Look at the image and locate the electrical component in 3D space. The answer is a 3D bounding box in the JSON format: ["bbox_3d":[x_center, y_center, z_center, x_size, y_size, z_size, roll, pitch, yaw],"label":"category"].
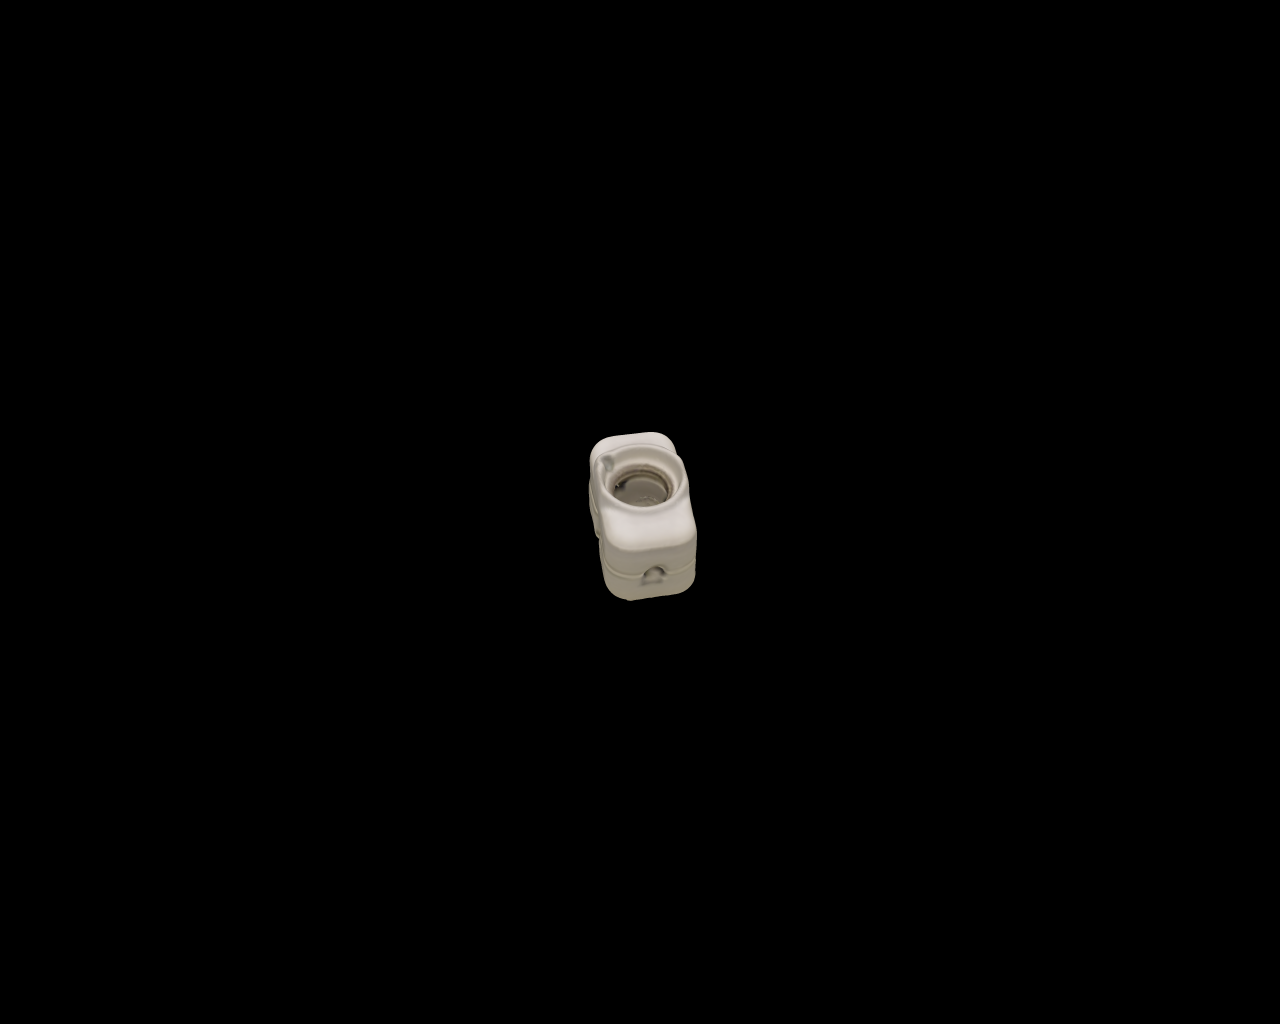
[{"bbox_3d":[0.001,-0.003,0.650,0.054,0.095,0.059,-7,-43,-7],"label":"electrical component"}]
